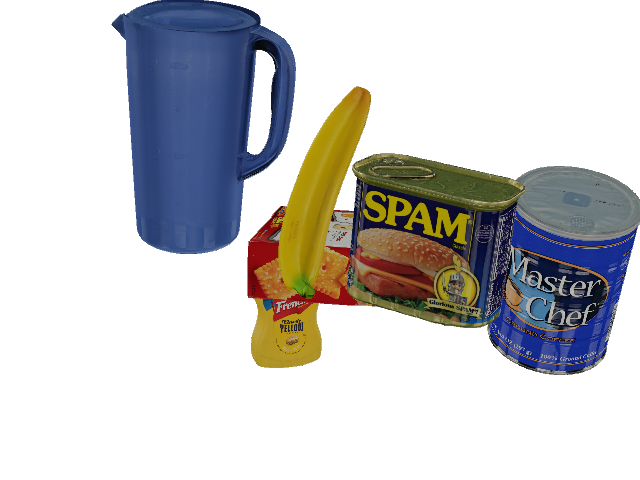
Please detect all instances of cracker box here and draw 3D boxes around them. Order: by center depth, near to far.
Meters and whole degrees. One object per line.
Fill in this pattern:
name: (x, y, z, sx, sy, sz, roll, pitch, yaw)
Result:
cracker box: (0.042, 0.019, 1.149, 0.214, 0.072, 0.164, 5, 15, 8)

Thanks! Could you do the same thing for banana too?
banana: (0.001, -0.033, 0.878, 0.037, 0.197, 0.070, 29, -28, -30)

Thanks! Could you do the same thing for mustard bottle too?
mustard bottle: (-0.044, 0.077, 1.451, 0.096, 0.192, 0.058, -4, 22, -16)

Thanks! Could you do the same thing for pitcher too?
pitcher: (-0.121, -0.112, 1.071, 0.144, 0.243, 0.149, -10, 28, -28)

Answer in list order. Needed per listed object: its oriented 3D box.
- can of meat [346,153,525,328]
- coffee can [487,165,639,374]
can of meat: (0.067, 0.000, 0.654, 0.102, 0.084, 0.057, 16, 23, 26)
coffee can: (0.198, 0.024, 0.877, 0.103, 0.140, 0.103, 2, 34, -2)
